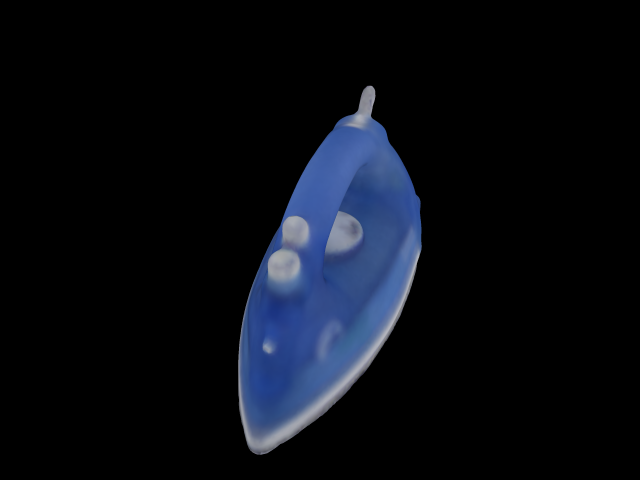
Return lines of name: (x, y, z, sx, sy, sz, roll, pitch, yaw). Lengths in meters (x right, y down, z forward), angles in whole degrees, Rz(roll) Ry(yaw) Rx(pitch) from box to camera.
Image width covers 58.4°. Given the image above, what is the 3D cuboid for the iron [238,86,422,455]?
iron: (0.004, 0.001, 0.400, 0.118, 0.141, 0.258, 11, 39, 14)
